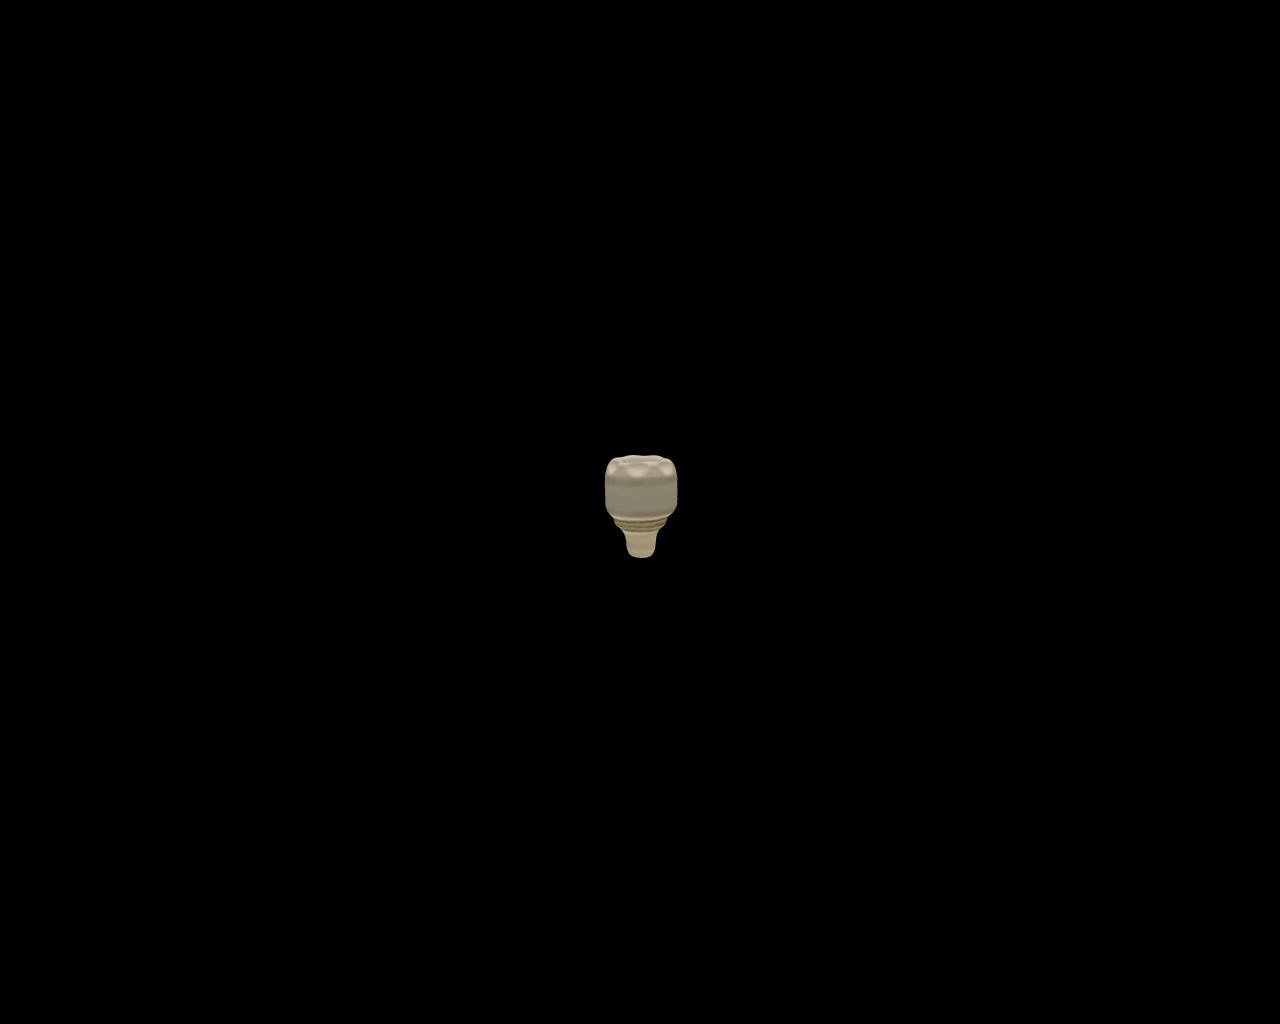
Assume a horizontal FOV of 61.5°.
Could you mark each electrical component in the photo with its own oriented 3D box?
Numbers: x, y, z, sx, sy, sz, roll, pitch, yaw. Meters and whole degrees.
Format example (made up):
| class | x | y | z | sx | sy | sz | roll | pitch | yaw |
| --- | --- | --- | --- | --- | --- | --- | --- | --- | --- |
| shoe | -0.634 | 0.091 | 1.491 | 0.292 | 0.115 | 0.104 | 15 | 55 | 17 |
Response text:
| class | x | y | z | sx | sy | sz | roll | pitch | yaw |
| --- | --- | --- | --- | --- | --- | --- | --- | --- | --- |
| electrical component | 0.001 | -0.003 | 0.650 | 0.043 | 0.062 | 0.043 | 0 | 11 | 0 |
